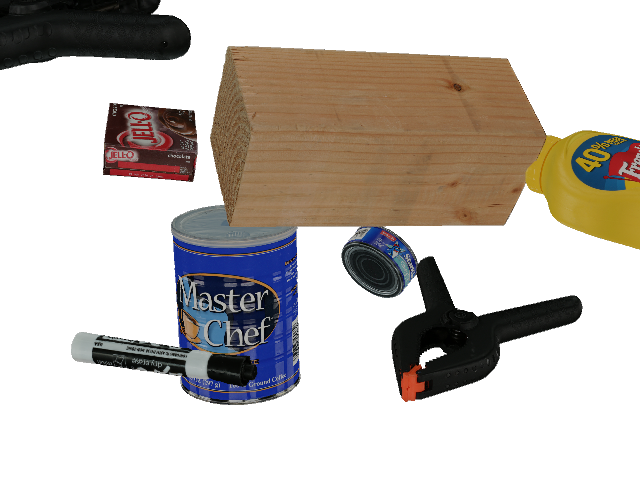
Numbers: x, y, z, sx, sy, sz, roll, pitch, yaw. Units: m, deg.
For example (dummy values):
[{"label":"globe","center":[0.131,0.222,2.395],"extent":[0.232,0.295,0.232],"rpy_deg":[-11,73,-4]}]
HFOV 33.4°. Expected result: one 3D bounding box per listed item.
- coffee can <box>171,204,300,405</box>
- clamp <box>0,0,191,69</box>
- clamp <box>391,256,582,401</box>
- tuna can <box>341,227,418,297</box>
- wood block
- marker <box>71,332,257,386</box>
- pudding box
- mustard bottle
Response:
[{"label":"coffee can","center":[-0.069,0.050,0.883],"extent":[0.103,0.140,0.103],"rpy_deg":[-1,18,0]},{"label":"clamp","center":[-0.165,-0.130,0.638],"extent":[0.171,0.039,0.120],"rpy_deg":[-3,22,-7]},{"label":"clamp","center":[0.117,0.077,0.957],"extent":[0.165,0.036,0.209],"rpy_deg":[19,33,33]},{"label":"tuna can","center":[0.067,0.025,1.224],"extent":[0.086,0.086,0.033],"rpy_deg":[0,39,47]},{"label":"wood block","center":[0.036,-0.071,0.742],"extent":[0.205,0.091,0.090],"rpy_deg":[0,-42,-17]},{"label":"marker","center":[-0.096,0.073,0.657],"extent":[0.121,0.020,0.020],"rpy_deg":[6,2,18]},{"label":"pudding box","center":[-0.172,-0.100,1.076],"extent":[0.090,0.039,0.113],"rpy_deg":[5,25,-11]},{"label":"mustard bottle","center":[0.210,-0.031,0.703],"extent":[0.192,0.058,0.096],"rpy_deg":[22,41,37]}]
